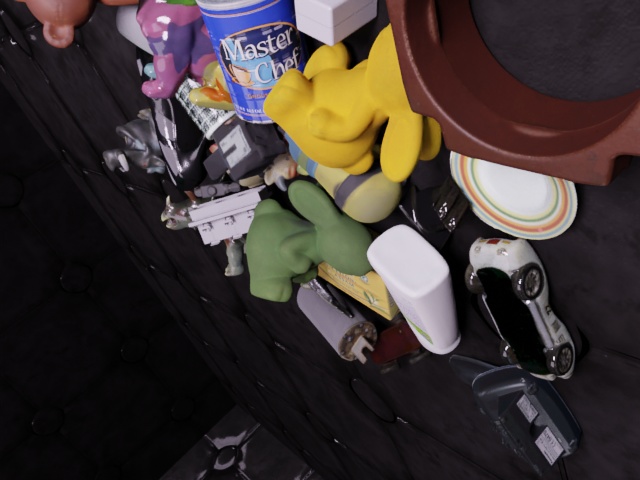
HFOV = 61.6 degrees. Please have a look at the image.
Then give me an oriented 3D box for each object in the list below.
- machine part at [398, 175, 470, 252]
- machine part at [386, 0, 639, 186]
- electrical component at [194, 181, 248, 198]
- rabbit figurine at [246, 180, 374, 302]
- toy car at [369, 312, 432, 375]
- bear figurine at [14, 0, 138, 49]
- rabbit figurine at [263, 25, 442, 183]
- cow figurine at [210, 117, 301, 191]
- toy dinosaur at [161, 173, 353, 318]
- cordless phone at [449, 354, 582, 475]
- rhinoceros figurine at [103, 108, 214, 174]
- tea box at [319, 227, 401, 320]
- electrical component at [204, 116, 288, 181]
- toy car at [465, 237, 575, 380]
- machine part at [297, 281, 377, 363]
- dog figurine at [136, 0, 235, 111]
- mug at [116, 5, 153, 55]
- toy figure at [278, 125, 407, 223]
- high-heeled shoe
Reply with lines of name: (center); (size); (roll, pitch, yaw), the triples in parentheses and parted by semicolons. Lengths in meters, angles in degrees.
machine part: (0.129, -0.030, 0.610); (0.084, 0.039, 0.139); (57, 173, 3)
machine part: (0.148, -0.149, 0.360); (0.201, 0.087, 0.201); (24, 144, 43)
electrical component: (-0.169, -0.083, 0.891); (0.063, 0.094, 0.021); (-43, -54, -76)
rabbit figurine: (-0.001, -0.002, 0.720); (0.170, 0.121, 0.159); (0, 98, 28)
toy car: (0.129, 0.171, 0.903); (0.089, 0.053, 0.202); (65, 158, 14)
bear figurine: (-0.285, -0.342, 0.671); (0.120, 0.196, 0.132); (53, 155, -3)
rabbit figurine: (0.050, -0.134, 0.519); (0.173, 0.122, 0.162); (-30, 93, 46)
cow figurine: (-0.084, -0.125, 0.789); (0.127, 0.085, 0.195); (56, 154, -6)
toy dinosaur: (-0.100, -0.012, 0.952); (0.405, 0.131, 0.191); (18, 131, 33)
cordless phone: (0.261, 0.234, 0.769); (0.146, 0.089, 0.184); (53, 167, -11)
rhinoceros figurine: (-0.283, -0.172, 0.937); (0.073, 0.190, 0.112); (10, 117, 59)
tea box: (0.057, 0.032, 0.802); (0.170, 0.068, 0.098); (30, 150, 38)
electrical component: (-0.103, -0.117, 0.707); (0.119, 0.048, 0.075); (-34, 82, 47)
toy car: (0.227, 0.081, 0.604); (0.074, 0.056, 0.201); (2, 130, 51)
machine part: (0.026, 0.133, 0.947); (0.243, 0.079, 0.079); (43, 161, 54)
dog figurine: (-0.151, -0.279, 0.652); (0.109, 0.191, 0.219); (-100, 21, -51)
mug: (-0.230, -0.298, 0.788); (0.107, 0.081, 0.109); (36, 149, 8)
toy figure: (0.022, -0.094, 0.648); (0.180, 0.089, 0.082); (41, 161, 11)
high-heeled shoe: (-0.251, -0.206, 0.891); (0.145, 0.086, 0.249); (-43, 72, 49)
